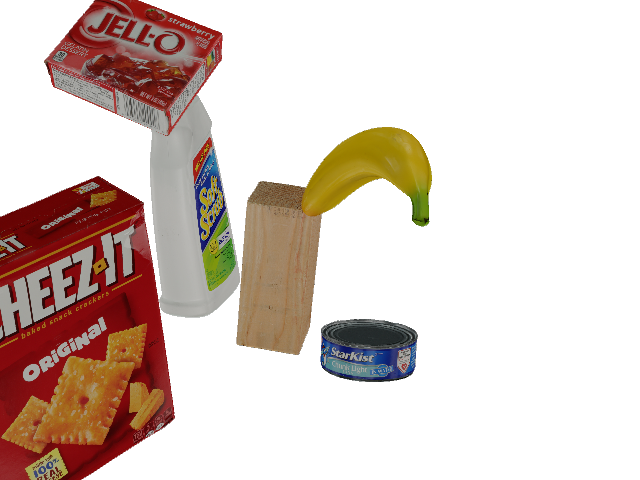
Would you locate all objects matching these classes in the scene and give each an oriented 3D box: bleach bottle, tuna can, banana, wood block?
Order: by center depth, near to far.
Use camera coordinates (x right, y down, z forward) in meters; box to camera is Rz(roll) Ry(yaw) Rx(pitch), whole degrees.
[{"bbox_3d":[0.033,-0.050,0.794,0.037,0.069,0.198,25,-7,-21],"label":"banana"},{"bbox_3d":[0.042,0.097,0.944,0.086,0.034,0.086,2,11,-1],"label":"tuna can"},{"bbox_3d":[-0.143,-0.051,1.130,0.068,0.251,0.102,5,27,24],"label":"bleach bottle"},{"bbox_3d":[-0.055,0.036,1.429,0.090,0.206,0.090,9,23,6],"label":"wood block"}]

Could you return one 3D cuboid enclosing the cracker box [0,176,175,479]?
[{"bbox_3d":[-0.201,0.082,0.809,0.072,0.214,0.163,26,41,38],"label":"cracker box"}]

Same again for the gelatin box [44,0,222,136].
[{"bbox_3d":[-0.118,-0.116,0.682,0.089,0.073,0.030,24,-30,10],"label":"gelatin box"}]
